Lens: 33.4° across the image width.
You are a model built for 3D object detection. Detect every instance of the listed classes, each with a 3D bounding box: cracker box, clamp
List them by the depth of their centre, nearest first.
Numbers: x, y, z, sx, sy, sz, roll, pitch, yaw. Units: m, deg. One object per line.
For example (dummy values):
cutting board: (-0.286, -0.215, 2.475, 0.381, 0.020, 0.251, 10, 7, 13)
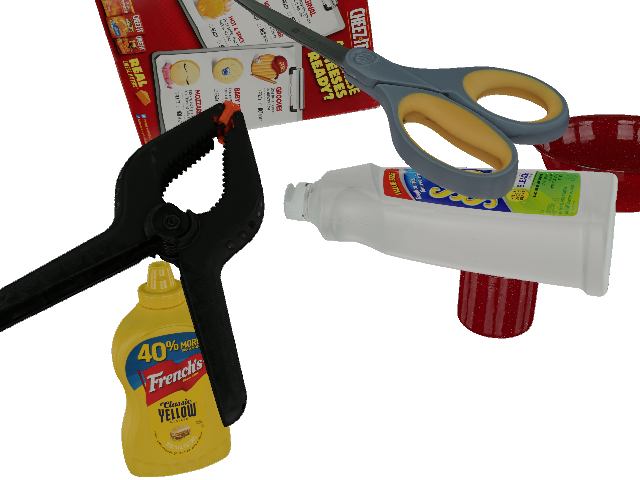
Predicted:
clamp: (-0.084, 0.005, 0.656, 0.164, 0.209, 0.036, 27, -29, 6)
cracker box: (-0.067, -0.176, 0.899, 0.213, 0.164, 0.072, -10, 44, 1)

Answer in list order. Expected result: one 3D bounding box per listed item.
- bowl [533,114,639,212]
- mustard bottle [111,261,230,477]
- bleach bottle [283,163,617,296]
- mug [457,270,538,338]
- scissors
bowl: (0.276, -0.068, 0.987, 0.162, 0.055, 0.162, -2, 24, 1)
mustard bottle: (-0.133, 0.110, 0.940, 0.096, 0.192, 0.058, -8, 20, -15)
bleach bottle: (0.093, -0.017, 0.810, 0.251, 0.068, 0.102, 5, 33, 16)
mug: (0.186, 0.044, 1.140, 0.093, 0.081, 0.117, -5, 30, -10)
scissors: (0.042, -0.088, 0.534, 0.096, 0.016, 0.202, -20, 47, -22)
